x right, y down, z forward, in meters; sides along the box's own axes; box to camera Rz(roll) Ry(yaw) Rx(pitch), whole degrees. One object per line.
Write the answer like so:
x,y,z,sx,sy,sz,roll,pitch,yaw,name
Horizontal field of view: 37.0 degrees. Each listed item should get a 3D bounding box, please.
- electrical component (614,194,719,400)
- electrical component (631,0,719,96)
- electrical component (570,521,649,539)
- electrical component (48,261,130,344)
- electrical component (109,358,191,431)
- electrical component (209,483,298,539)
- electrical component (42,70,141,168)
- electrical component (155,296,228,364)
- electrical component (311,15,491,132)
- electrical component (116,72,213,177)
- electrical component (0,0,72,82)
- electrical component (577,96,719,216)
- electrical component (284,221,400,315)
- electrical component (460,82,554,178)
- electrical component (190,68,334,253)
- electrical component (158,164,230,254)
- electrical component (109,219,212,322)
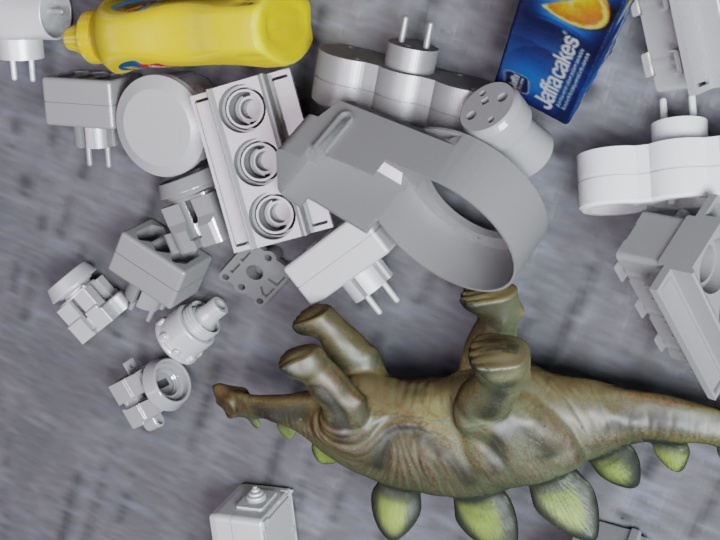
0.221,0.017,0.710,0.063,0.078,0.121,16,153,47,electrical component
0.208,-0.176,0.675,0.063,0.079,0.121,1,110,53,electrical component
0.175,0.262,0.816,0.056,0.109,0.108,12,112,22,electrical component
-0.240,0.026,0.946,0.066,0.048,0.055,-35,99,29,electrical component
-0.182,0.106,0.949,0.055,0.048,0.066,-26,96,35,electrical component
-0.095,0.232,0.945,0.061,0.062,0.096,1,108,22,electrical component
-0.217,-0.122,0.884,0.066,0.047,0.076,7,110,21,electrical component
-0.139,0.047,0.911,0.062,0.048,0.048,-38,91,21,electrical component
0.035,-0.143,0.768,0.138,0.052,0.073,18,113,17,electrical component
-0.148,-0.118,0.854,0.080,0.051,0.080,7,110,21,electrical component
-0.281,-0.195,0.888,0.077,0.043,0.079,8,110,20,electrical component
0.214,-0.081,0.717,0.138,0.052,0.073,-5,82,24,electrical component
0.000,0.000,0.835,0.083,0.047,0.075,-36,95,28,electrical component
0.099,-0.093,0.725,0.045,0.045,0.055,-21,137,27,electrical component
-0.071,-0.083,0.816,0.079,0.063,0.121,-14,96,10,electrical component
-0.127,-0.051,0.865,0.078,0.058,0.057,-16,103,24,electrical component
-0.175,0.009,0.911,0.066,0.047,0.076,32,117,10,electrical component
